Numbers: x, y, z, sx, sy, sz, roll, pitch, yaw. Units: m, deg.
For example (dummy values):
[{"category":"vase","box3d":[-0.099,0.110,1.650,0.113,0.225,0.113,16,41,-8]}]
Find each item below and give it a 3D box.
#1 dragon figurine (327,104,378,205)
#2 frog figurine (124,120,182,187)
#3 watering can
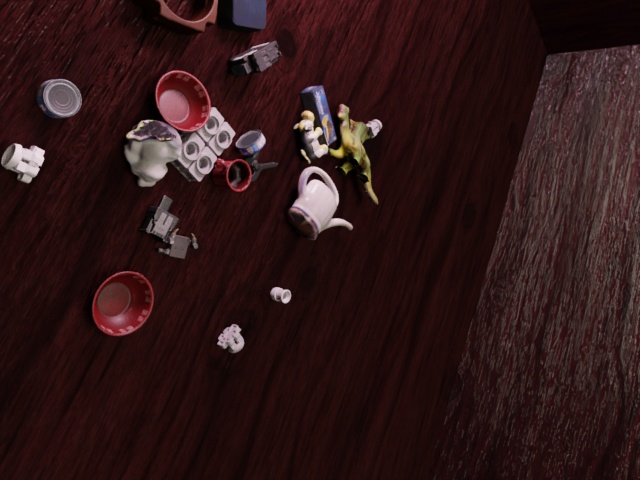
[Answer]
[{"category":"dragon figurine","box3d":[0.152,-0.341,1.946,0.403,0.122,0.248,50,51,-42]},{"category":"frog figurine","box3d":[-0.420,-0.216,1.302,0.138,0.125,0.155,-13,140,-24]},{"category":"watering can","box3d":[0.005,-0.091,1.798,0.228,0.104,0.341,-55,133,-27]}]
